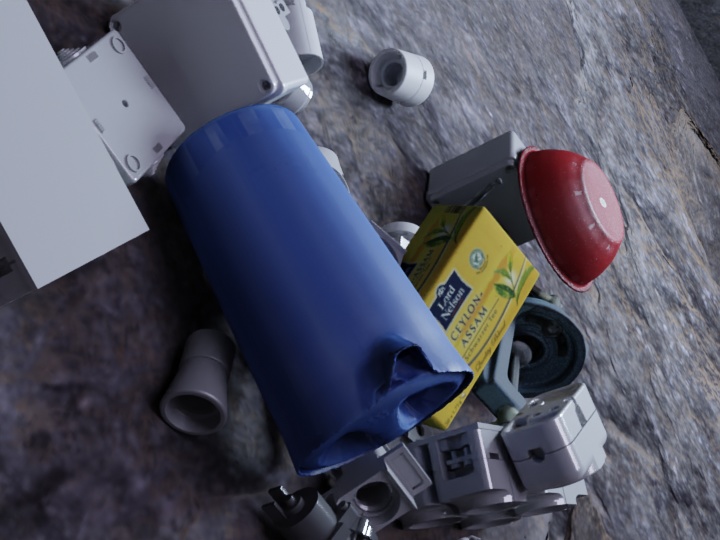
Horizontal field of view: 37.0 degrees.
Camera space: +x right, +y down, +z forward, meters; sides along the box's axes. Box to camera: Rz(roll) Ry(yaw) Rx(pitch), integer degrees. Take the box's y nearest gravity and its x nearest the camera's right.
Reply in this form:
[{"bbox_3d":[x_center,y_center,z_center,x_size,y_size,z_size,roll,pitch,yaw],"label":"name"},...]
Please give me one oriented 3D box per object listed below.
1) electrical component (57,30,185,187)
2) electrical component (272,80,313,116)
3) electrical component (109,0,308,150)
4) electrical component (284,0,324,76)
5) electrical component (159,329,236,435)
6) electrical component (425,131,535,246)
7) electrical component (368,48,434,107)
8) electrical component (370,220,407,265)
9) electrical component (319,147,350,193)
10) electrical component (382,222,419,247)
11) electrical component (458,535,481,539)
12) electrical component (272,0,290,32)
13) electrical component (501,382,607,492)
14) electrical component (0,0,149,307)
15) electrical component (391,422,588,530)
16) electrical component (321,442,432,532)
[{"bbox_3d":[-0.172,-0.101,0.714,0.099,0.048,0.099,56,32,-20],"label":"electrical component"},{"bbox_3d":[-0.073,-0.160,0.917,0.055,0.045,0.045,33,44,-45],"label":"electrical component"},{"bbox_3d":[-0.112,-0.161,0.792,0.108,0.109,0.056,64,27,-6],"label":"electrical component"},{"bbox_3d":[-0.062,-0.220,0.977,0.043,0.043,0.081,14,58,-54],"label":"electrical component"},{"bbox_3d":[-0.105,0.071,0.716,0.044,0.044,0.065,48,30,-30],"label":"electrical component"},{"bbox_3d":[0.144,-0.076,1.147,0.108,0.109,0.056,47,33,-31],"label":"electrical component"},{"bbox_3d":[0.042,-0.202,1.123,0.047,0.055,0.055,8,64,-52],"label":"electrical component"},{"bbox_3d":[0.000,0.000,0.906,0.042,0.064,0.081,41,37,-16],"label":"electrical component"},{"bbox_3d":[-0.049,-0.068,0.894,0.079,0.044,0.077,31,46,-46],"label":"electrical component"},{"bbox_3d":[0.037,-0.011,0.995,0.066,0.048,0.055,35,51,-43],"label":"electrical component"},{"bbox_3d":[0.090,0.257,0.878,0.042,0.081,0.063,33,22,-46],"label":"electrical component"},{"bbox_3d":[-0.098,-0.219,0.904,0.066,0.055,0.048,58,31,-15],"label":"electrical component"},{"bbox_3d":[0.160,0.137,0.867,0.095,0.054,0.059,-28,95,-60],"label":"electrical component"},{"bbox_3d":[-0.216,-0.079,0.617,0.186,0.060,0.105,63,30,-8],"label":"electrical component"},{"bbox_3d":[0.107,0.180,0.917,0.186,0.105,0.060,19,55,-53],"label":"electrical component"},{"bbox_3d":[0.007,0.159,0.803,0.042,0.081,0.063,55,3,-23],"label":"electrical component"}]
